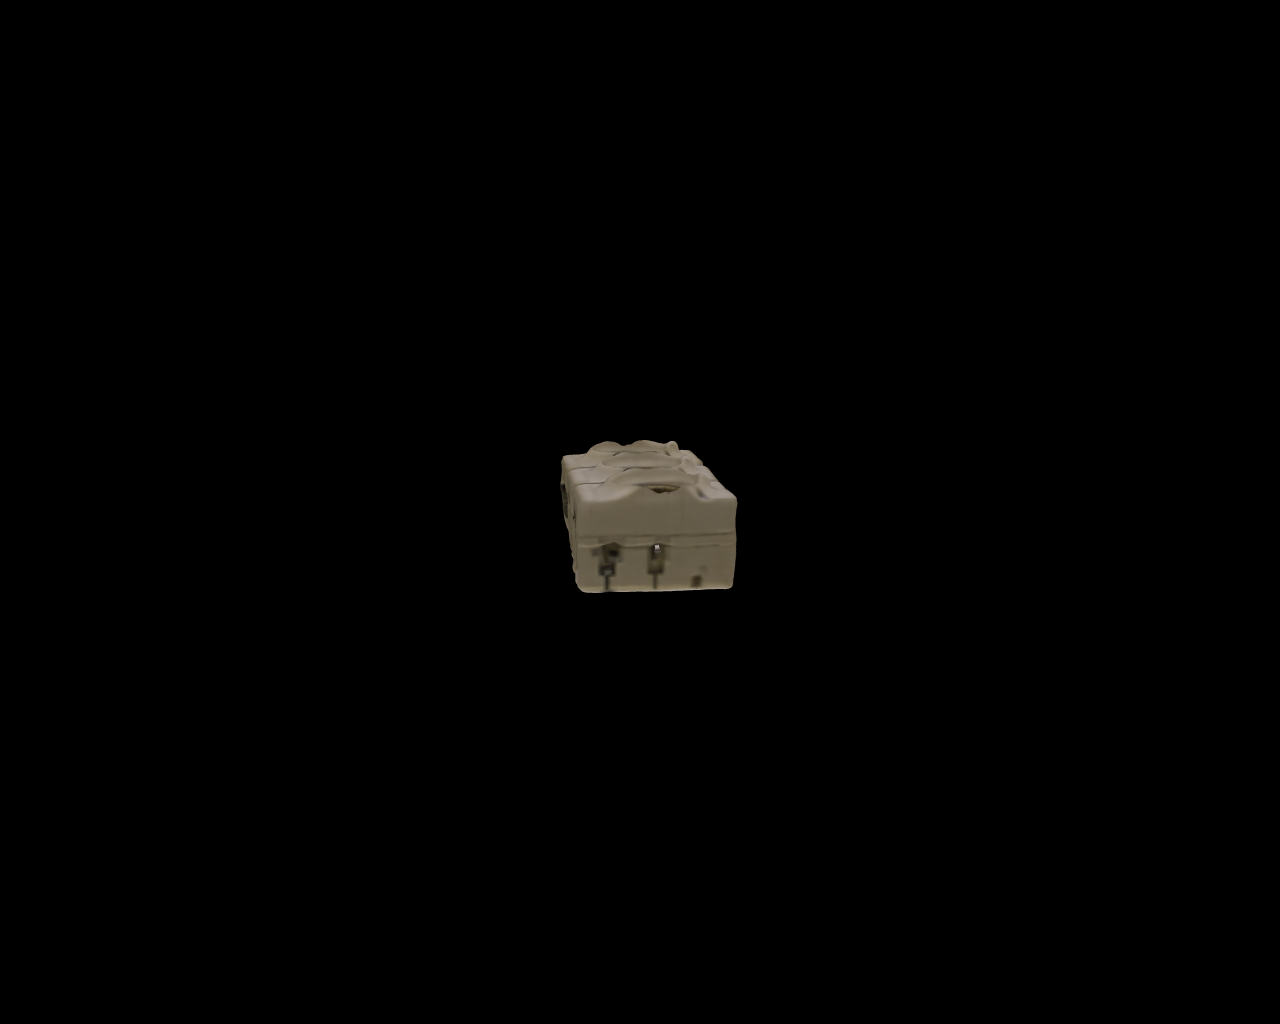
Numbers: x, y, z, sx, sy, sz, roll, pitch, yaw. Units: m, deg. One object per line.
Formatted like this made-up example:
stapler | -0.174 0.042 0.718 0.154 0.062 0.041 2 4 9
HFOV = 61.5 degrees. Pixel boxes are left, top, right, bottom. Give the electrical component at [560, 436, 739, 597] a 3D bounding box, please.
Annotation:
electrical component | 0.001 -0.003 0.650 0.089 0.061 0.150 -2 14 -7
